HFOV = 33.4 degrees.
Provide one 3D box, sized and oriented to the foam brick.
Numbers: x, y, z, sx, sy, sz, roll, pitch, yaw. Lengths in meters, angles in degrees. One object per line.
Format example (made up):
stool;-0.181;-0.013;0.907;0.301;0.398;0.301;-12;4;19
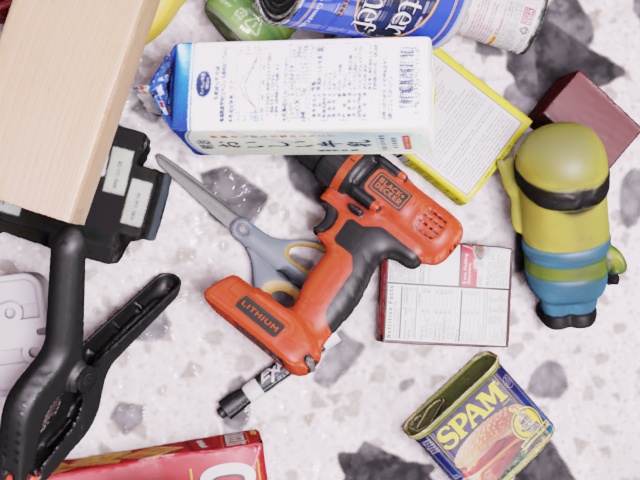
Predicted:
foam brick;0.226;-0.099;0.918;0.078;0.053;0.051;42;86;-4

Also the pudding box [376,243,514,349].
pudding box;0.106;0.046;0.913;0.113;0.039;0.090;4;88;-4

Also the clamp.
clamp;-0.194;0.093;0.817;0.036;0.164;0.210;23;78;27

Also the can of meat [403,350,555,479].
can of meat;0.136;0.160;0.907;0.102;0.057;0.084;-42;96;-4

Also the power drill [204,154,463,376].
power drill;-0.006;0.001;0.868;0.184;0.057;0.187;38;80;16

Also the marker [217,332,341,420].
marker;-0.036;0.113;0.908;0.121;0.020;0.020;-35;93;-4

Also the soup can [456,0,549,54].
soup can;0.134;-0.203;0.902;0.102;0.068;0.068;16;88;-6

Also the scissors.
scissors;-0.068;0.012;0.905;0.201;0.016;0.096;26;81;-4

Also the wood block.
wood block;-0.191;-0.123;0.800;0.090;0.090;0.206;18;88;-5

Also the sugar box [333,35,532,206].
sugar box;0.081;-0.117;0.909;0.176;0.048;0.093;38;87;-1

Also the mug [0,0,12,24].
mug;-0.256;-0.231;0.856;0.093;0.081;0.117;27;87;-5

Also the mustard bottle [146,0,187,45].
mustard bottle;-0.111;-0.251;0.883;0.191;0.058;0.096;-39;88;-5

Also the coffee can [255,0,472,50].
coffee can;0.033;-0.205;0.812;0.140;0.103;0.103;3;89;-29

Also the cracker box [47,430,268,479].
cracker box;-0.142;0.255;0.870;0.213;0.072;0.164;-8;91;-6
